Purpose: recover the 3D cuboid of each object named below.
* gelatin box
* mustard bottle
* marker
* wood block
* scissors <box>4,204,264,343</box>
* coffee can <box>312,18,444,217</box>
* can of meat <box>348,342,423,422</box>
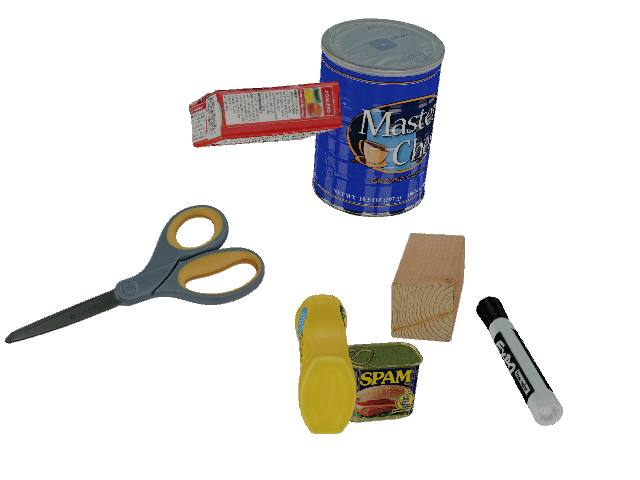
[{"bbox_3d":[-0.035,-0.075,0.641,0.073,0.030,0.089,-7,3,-17],"label":"gelatin box"},{"bbox_3d":[0.003,0.113,1.130,0.058,0.096,0.191,-2,27,-2],"label":"mustard bottle"},{"bbox_3d":[0.132,0.077,0.719,0.020,0.020,0.121,0,33,-14],"label":"marker"},{"bbox_3d":[0.167,0.067,1.629,0.091,0.090,0.206,4,22,11],"label":"wood block"},{"bbox_3d":[-0.144,0.022,0.821,0.201,0.096,0.016,-8,-31,-16],"label":"scissors"},{"bbox_3d":[0.047,-0.106,0.920,0.103,0.140,0.103,3,34,-2],"label":"coffee can"},{"bbox_3d":[0.074,0.182,1.364,0.102,0.084,0.057,-2,24,-17],"label":"can of meat"}]
